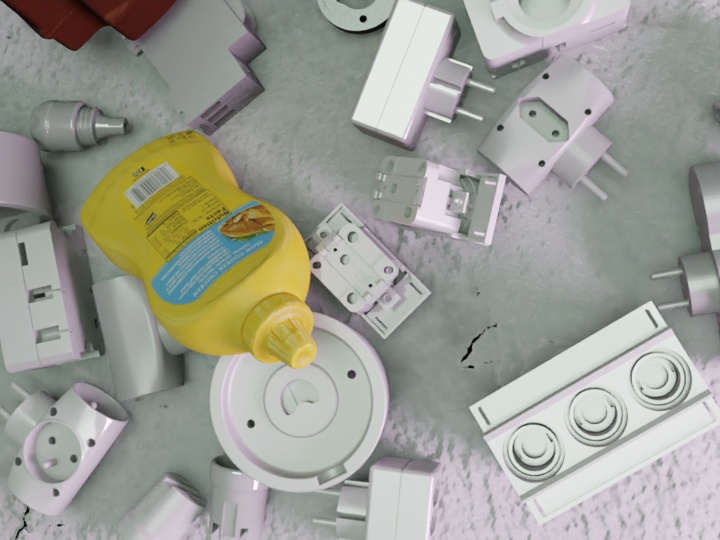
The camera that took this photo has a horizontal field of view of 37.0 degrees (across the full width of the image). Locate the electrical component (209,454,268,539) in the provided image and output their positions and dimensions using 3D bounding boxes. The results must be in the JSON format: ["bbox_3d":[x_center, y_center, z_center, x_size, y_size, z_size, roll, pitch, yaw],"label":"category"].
[{"bbox_3d":[-0.077,0.144,0.684,0.040,0.040,0.046,8,95,10],"label":"electrical component"}]

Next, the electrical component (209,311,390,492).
[{"bbox_3d":[-0.033,0.078,0.666,0.108,0.060,0.108,0,88,10],"label":"electrical component"}]

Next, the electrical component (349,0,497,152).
[{"bbox_3d":[0.046,-0.114,0.664,0.076,0.047,0.083,22,92,10],"label":"electrical component"}]

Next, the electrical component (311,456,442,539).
[{"bbox_3d":[0.008,0.150,0.663,0.077,0.047,0.065,5,89,11],"label":"electrical component"}]

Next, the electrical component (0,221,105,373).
[{"bbox_3d":[-0.211,0.019,0.705,0.056,0.050,0.089,-12,86,10],"label":"electrical component"}]

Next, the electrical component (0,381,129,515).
[{"bbox_3d":[-0.205,0.106,0.705,0.079,0.044,0.077,37,95,10],"label":"electrical component"}]

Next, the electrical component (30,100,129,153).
[{"bbox_3d":[-0.184,-0.095,0.712,0.061,0.035,0.035,1,88,8],"label":"electrical component"}]

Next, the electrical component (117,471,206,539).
[{"bbox_3d":[-0.127,0.159,0.692,0.040,0.040,0.046,40,90,9],"label":"electrical component"}]

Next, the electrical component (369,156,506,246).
[{"bbox_3d":[0.045,-0.043,0.648,0.081,0.064,0.042,12,91,52],"label":"electrical component"}]

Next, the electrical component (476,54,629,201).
[{"bbox_3d":[0.125,-0.076,0.651,0.079,0.043,0.077,42,96,9],"label":"electrical component"}]

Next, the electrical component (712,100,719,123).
[{"bbox_3d":[0.243,-0.099,0.629,0.055,0.045,0.045,-43,82,6],"label":"electrical component"}]

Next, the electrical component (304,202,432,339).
[{"bbox_3d":[0.000,0.000,0.661,0.081,0.064,0.042,45,96,8],"label":"electrical component"}]

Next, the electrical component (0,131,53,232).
[{"bbox_3d":[-0.255,-0.058,0.690,0.108,0.108,0.060,-9,80,10],"label":"electrical component"}]

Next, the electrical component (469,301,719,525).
[{"bbox_3d":[0.138,0.083,0.633,0.121,0.063,0.078,-32,83,8],"label":"electrical component"}]

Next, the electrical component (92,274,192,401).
[{"bbox_3d":[-0.126,0.038,0.693,0.079,0.044,0.077,-15,86,10],"label":"electrical component"}]

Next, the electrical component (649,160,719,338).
[{"bbox_3d":[0.208,0.006,0.628,0.074,0.052,0.138,-11,86,10],"label":"electrical component"}]

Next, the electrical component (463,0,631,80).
[{"bbox_3d":[0.095,-0.206,0.651,0.089,0.062,0.150,-20,85,9],"label":"electrical component"}]
